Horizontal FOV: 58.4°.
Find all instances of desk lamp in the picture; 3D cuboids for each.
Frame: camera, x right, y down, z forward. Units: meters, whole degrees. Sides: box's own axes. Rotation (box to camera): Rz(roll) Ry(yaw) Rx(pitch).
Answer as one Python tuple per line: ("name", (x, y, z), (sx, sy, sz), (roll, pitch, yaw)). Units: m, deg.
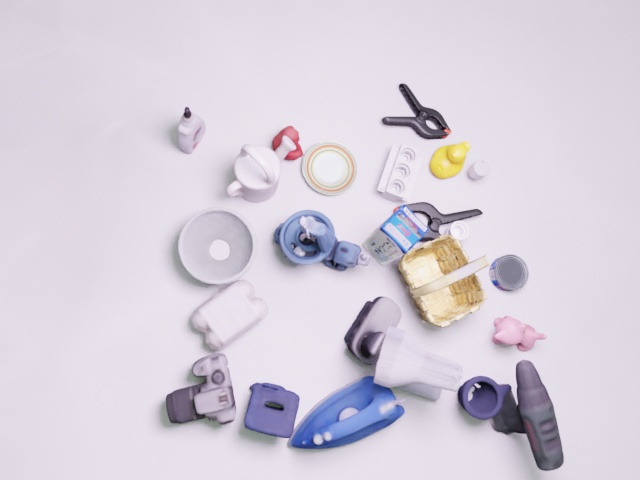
("desk lamp", (0.198, 0.262, 1.191), (0.203, 0.213, 0.118), (18, 78, -5))

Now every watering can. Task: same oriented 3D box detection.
("watering can", (-0.129, -0.157, 1.226), (0.101, 0.194, 0.173), (28, 77, -2))

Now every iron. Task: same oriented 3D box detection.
("iron", (0.057, 0.377, 1.187), (0.258, 0.141, 0.118), (-25, 84, -12))

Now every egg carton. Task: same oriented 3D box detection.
("egg carton", (-0.193, 0.158, 1.225), (0.150, 0.069, 0.107), (-38, 87, -13))

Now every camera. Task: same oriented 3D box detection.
("camera", (-0.246, 0.315, 1.174), (0.137, 0.100, 0.143), (-12, 82, -10))

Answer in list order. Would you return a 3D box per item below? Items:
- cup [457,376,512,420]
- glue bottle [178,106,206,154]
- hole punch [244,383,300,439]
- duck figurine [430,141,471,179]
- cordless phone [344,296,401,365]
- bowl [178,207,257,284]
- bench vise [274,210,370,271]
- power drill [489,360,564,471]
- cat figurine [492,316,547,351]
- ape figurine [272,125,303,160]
("cup", (0.353, 0.339, 1.261), (0.118, 0.095, 0.092), (-17, 83, -11))
("glue bottle", (-0.279, -0.246, 1.230), (0.037, 0.173, 0.078), (25, 78, -3))
("hole punch", (-0.101, 0.353, 1.194), (0.109, 0.091, 0.101), (16, 78, -5))
("duck figurine", (0.312, -0.195, 1.353), (0.105, 0.086, 0.077), (-40, 87, -13))
("cordless phone", (0.127, 0.189, 1.208), (0.094, 0.185, 0.148), (30, 77, -2))
("bowl", (-0.220, 0.017, 1.243), (0.167, 0.074, 0.167), (1, 80, -8))
("bench vise", (0.012, -0.008, 1.207), (0.207, 0.219, 0.121), (3, 80, -8))
("power drill", (0.426, 0.361, 1.210), (0.076, 0.208, 0.229), (-19, 83, -11))
("cat figurine", (0.442, 0.209, 1.286), (0.128, 0.117, 0.067), (12, 79, -6))
("ape figurine", (-0.069, -0.226, 1.299), (0.076, 0.092, 0.078), (8, 79, -7))
